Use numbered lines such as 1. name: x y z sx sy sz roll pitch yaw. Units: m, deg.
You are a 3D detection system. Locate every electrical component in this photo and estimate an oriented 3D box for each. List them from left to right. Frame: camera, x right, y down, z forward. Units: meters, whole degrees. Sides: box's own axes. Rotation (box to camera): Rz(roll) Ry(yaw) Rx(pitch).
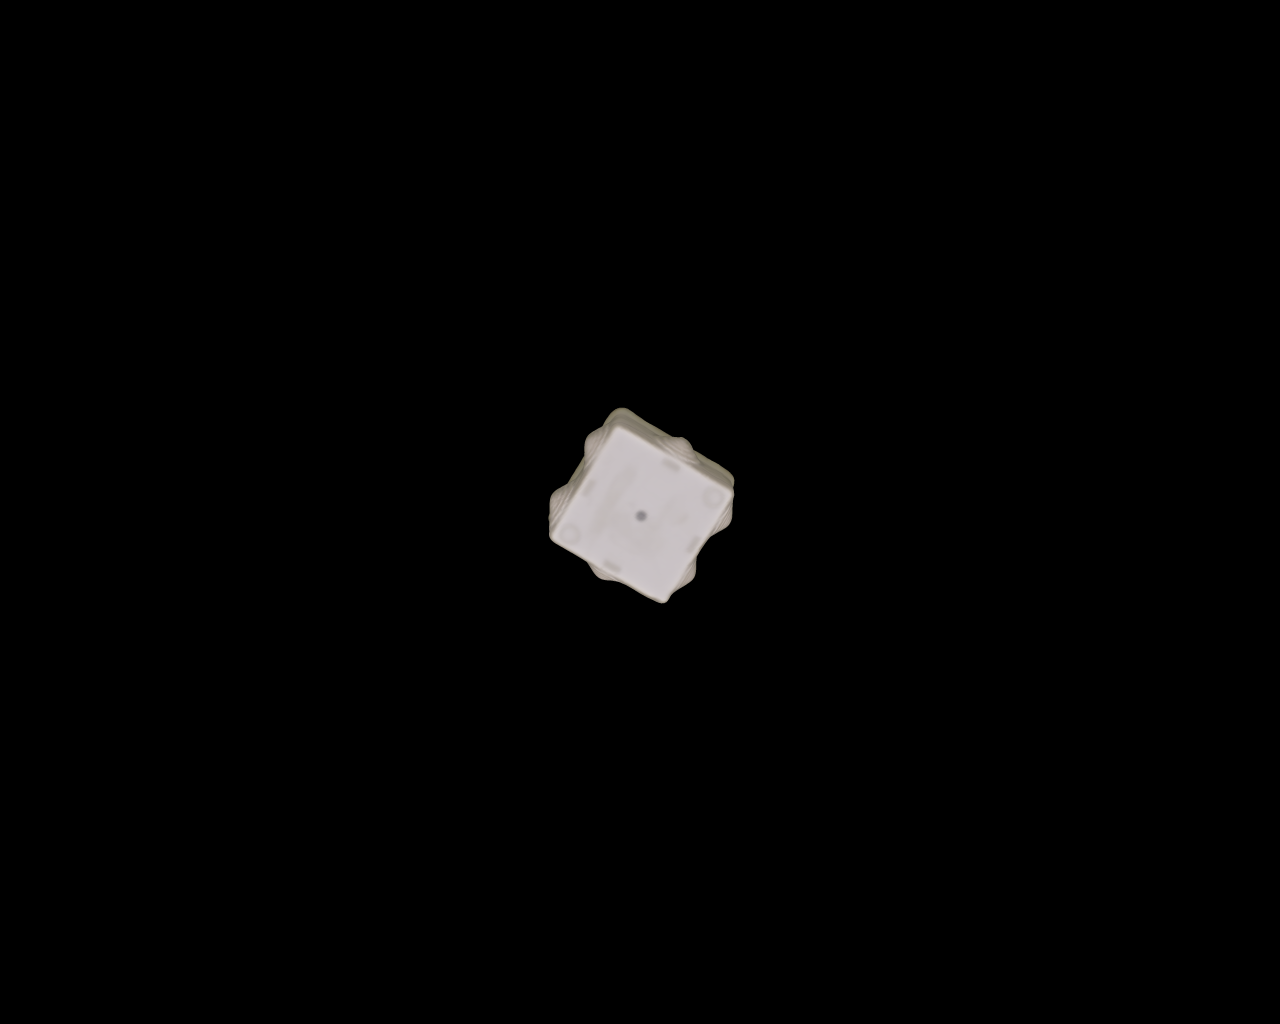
1. electrical component: 0.001 -0.003 0.650 0.100 0.099 0.048 31 11 -7
